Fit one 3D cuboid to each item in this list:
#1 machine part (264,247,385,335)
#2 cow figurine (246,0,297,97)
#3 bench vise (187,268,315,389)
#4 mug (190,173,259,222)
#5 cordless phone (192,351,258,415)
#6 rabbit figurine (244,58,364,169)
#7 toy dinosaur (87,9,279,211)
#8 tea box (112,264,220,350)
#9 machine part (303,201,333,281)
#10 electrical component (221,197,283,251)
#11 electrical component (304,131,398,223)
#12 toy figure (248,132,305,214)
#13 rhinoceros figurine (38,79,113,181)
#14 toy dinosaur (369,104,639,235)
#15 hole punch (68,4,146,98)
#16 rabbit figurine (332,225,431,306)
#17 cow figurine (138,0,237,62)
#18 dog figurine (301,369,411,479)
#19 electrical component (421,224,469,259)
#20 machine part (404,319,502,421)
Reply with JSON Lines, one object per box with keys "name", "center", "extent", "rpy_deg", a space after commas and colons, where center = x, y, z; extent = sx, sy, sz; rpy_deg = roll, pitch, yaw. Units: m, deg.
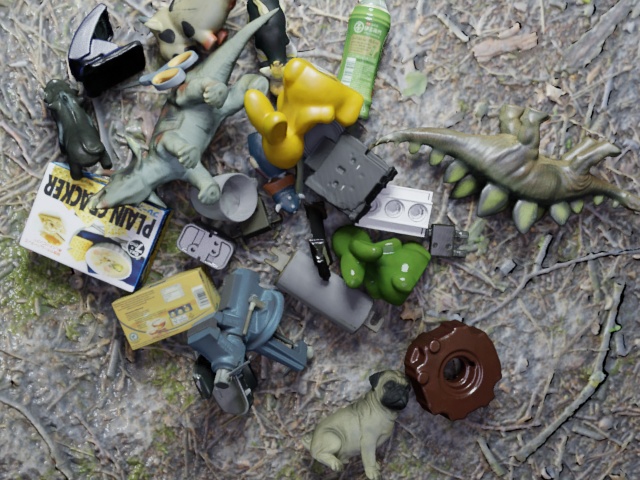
{"name": "machine part", "center": [0.007, 0.093, 0.959], "extent": [0.243, 0.079, 0.079], "rpy_deg": [34, 98, -5]}
{"name": "cow figurine", "center": [-0.076, -0.324, 0.886], "extent": [0.068, 0.098, 0.167], "rpy_deg": [-15, 94, 2]}
{"name": "bench vise", "center": [-0.102, 0.170, 0.928], "extent": [0.129, 0.224, 0.240], "rpy_deg": [-37, 124, 26]}
{"name": "mug", "center": [-0.166, -0.080, 0.929], "extent": [0.107, 0.109, 0.080], "rpy_deg": [4, 128, 39]}
{"name": "cordless phone", "center": [-0.172, 0.254, 0.933], "extent": [0.089, 0.184, 0.146], "rpy_deg": [-23, 97, -1]}
{"name": "rabbit figurine", "center": [-0.037, -0.185, 0.839], "extent": [0.122, 0.162, 0.173], "rpy_deg": [46, 118, 25]}
{"name": "toy dinosaur", "center": [-0.209, -0.194, 0.865], "extent": [0.192, 0.131, 0.404], "rpy_deg": [24, 81, 36]}
{"name": "tea box", "center": [-0.272, 0.120, 0.972], "extent": [0.170, 0.068, 0.098], "rpy_deg": [-19, 98, 4]}
{"name": "machine part", "center": [-0.002, -0.003, 0.925], "extent": [0.039, 0.084, 0.139], "rpy_deg": [-13, 56, 9]}
{"name": "electrical component", "center": [-0.118, -0.030, 0.962], "extent": [0.102, 0.045, 0.078], "rpy_deg": [-27, 69, 2]}
{"name": "electrical component", "center": [0.042, -0.109, 0.886], "extent": [0.134, 0.058, 0.115], "rpy_deg": [38, 95, 14]}
{"name": "toy figure", "center": [-0.077, -0.118, 0.940], "extent": [0.064, 0.058, 0.154], "rpy_deg": [-19, 103, 9]}
{"name": "rhinoceros figurine", "center": [-0.413, -0.188, 0.896], "extent": [0.073, 0.112, 0.190], "rpy_deg": [-24, 63, -17]}
{"name": "toy dinosaur", "center": [0.323, -0.126, 0.911], "extent": [0.472, 0.105, 0.198], "rpy_deg": [22, 102, 2]}
{"name": "hole punch", "center": [-0.360, -0.306, 0.877], "extent": [0.116, 0.142, 0.092], "rpy_deg": [-39, 99, -15]}
{"name": "rabbit figurine", "center": [0.086, 0.041, 0.927], "extent": [0.170, 0.159, 0.121], "rpy_deg": [32, 108, 11]}
{"name": "cow figurine", "center": [-0.208, -0.366, 0.866], "extent": [0.127, 0.085, 0.195], "rpy_deg": [39, 126, -4]}
{"name": "dog figurine", "center": [0.068, 0.320, 0.994], "extent": [0.172, 0.121, 0.190], "rpy_deg": [14, 85, -5]}
{"name": "electrical component", "center": [0.220, 0.003, 0.971], "extent": [0.094, 0.021, 0.063], "rpy_deg": [5, 99, 0]}
{"name": "machine part", "center": [0.242, 0.234, 0.967], "extent": [0.179, 0.056, 0.179], "rpy_deg": [-1, 93, -16]}
